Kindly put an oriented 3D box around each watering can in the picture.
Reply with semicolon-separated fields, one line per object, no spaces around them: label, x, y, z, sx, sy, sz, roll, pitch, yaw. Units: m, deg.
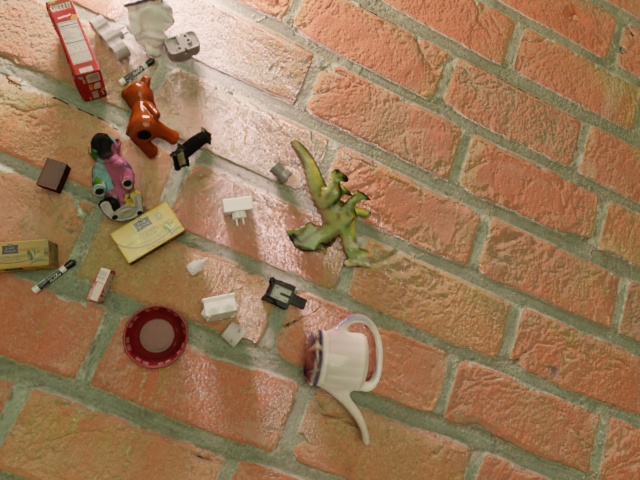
watering can;0.063;0.376;1.418;0.224;0.103;0.351;9;77;-11

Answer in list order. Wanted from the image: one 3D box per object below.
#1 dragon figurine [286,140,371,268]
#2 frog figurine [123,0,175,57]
dragon figurine;0.005;-0.075;1.494;0.410;0.121;0.244;41;81;-3
frog figurine;-0.483;-0.616;1.485;0.139;0.124;0.156;-26;124;-24
